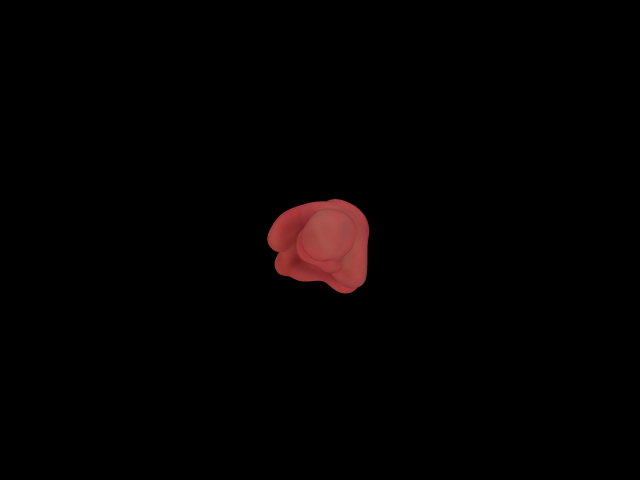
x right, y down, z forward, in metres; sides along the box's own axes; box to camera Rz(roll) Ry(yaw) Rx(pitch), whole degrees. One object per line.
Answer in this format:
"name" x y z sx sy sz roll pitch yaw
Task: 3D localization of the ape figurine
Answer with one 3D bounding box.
"ape figurine" 0.004 0.001 0.400 0.076 0.092 0.078 -38 80 -7
